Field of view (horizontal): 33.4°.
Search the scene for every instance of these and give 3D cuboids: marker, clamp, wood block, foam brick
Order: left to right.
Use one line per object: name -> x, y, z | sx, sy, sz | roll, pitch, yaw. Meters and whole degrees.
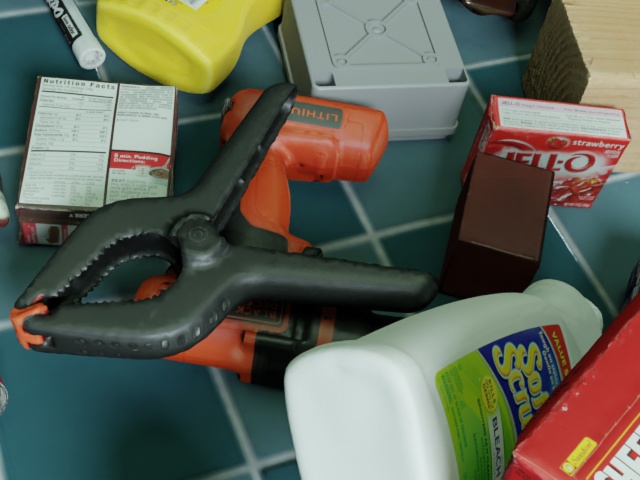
marker -> -0.181, -0.166, 0.748 | 0.020, 0.020, 0.121 | -19, 58, -23
clamp -> -0.063, -0.002, 0.566 | 0.209, 0.036, 0.165 | -18, 58, -15
foam brick -> 0.108, -0.006, 0.653 | 0.051, 0.053, 0.078 | 16, 52, 3
wood block -> 0.257, -0.106, 0.733 | 0.206, 0.090, 0.091 | 1, 52, -9

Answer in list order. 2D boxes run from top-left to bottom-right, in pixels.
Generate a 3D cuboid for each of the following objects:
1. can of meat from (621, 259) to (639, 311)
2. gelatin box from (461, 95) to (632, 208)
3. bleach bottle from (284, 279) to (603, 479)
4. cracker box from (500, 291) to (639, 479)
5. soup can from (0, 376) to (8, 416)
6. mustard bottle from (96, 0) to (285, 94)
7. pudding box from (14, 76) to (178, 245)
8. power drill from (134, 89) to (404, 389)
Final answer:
can of meat -> 0.223, 0.059, 0.621 | 0.102, 0.057, 0.083 | 23, 50, 7
gelatin box -> 0.142, -0.054, 0.683 | 0.089, 0.073, 0.030 | 5, 55, -7
bleach bottle -> 0.084, 0.067, 0.536 | 0.068, 0.102, 0.250 | -6, 9, 36
cracker box -> 0.126, 0.110, 0.464 | 0.072, 0.214, 0.164 | 37, 55, 20
soup can -> -0.208, 0.050, 0.546 | 0.068, 0.068, 0.102 | -18, 58, -22
mustard bottle -> -0.067, -0.187, 0.759 | 0.096, 0.058, 0.191 | 28, 54, 10
pudding box -> -0.134, -0.048, 0.654 | 0.090, 0.039, 0.113 | 3, 50, -6
power drill -> -0.004, 0.001, 0.625 | 0.184, 0.057, 0.187 | 10, 52, -2
